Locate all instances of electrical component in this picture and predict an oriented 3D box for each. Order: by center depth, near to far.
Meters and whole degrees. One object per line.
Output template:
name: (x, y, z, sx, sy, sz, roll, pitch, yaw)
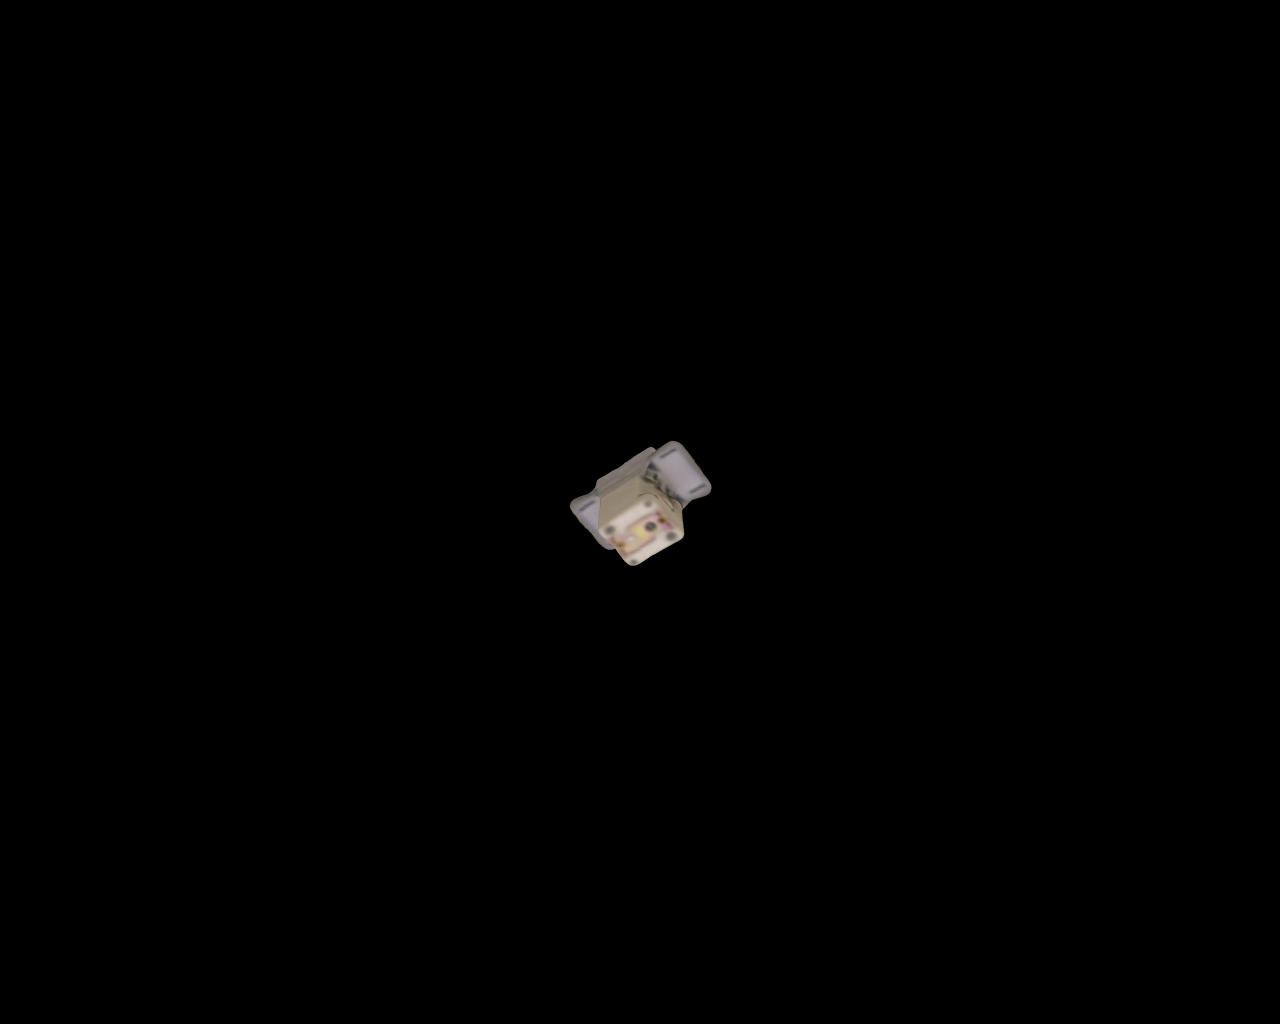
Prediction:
electrical component: (0.001, -0.003, 0.650, 0.081, 0.042, 0.064, -32, 26, 18)
